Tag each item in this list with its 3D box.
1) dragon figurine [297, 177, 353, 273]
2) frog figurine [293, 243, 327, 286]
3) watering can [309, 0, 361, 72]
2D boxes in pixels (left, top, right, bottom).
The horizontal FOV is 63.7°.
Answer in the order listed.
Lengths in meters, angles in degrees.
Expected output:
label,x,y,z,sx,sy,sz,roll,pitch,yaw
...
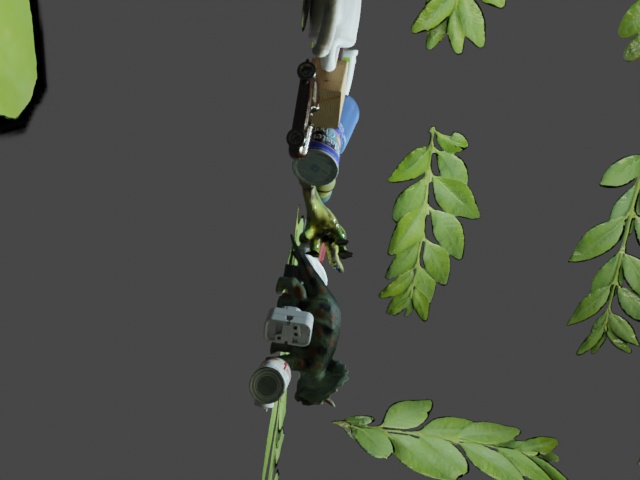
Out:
label,x,y,z,sx,sy,sz,roll,pitch,yaw
dragon figurine,0.004,-0.070,1.390,0.403,0.122,0.247,68,10,-67
frog figurine,-0.026,0.078,1.448,0.162,0.123,0.135,-69,154,-19
watering can,0.027,-0.454,1.032,0.352,0.104,0.221,-75,171,-73
